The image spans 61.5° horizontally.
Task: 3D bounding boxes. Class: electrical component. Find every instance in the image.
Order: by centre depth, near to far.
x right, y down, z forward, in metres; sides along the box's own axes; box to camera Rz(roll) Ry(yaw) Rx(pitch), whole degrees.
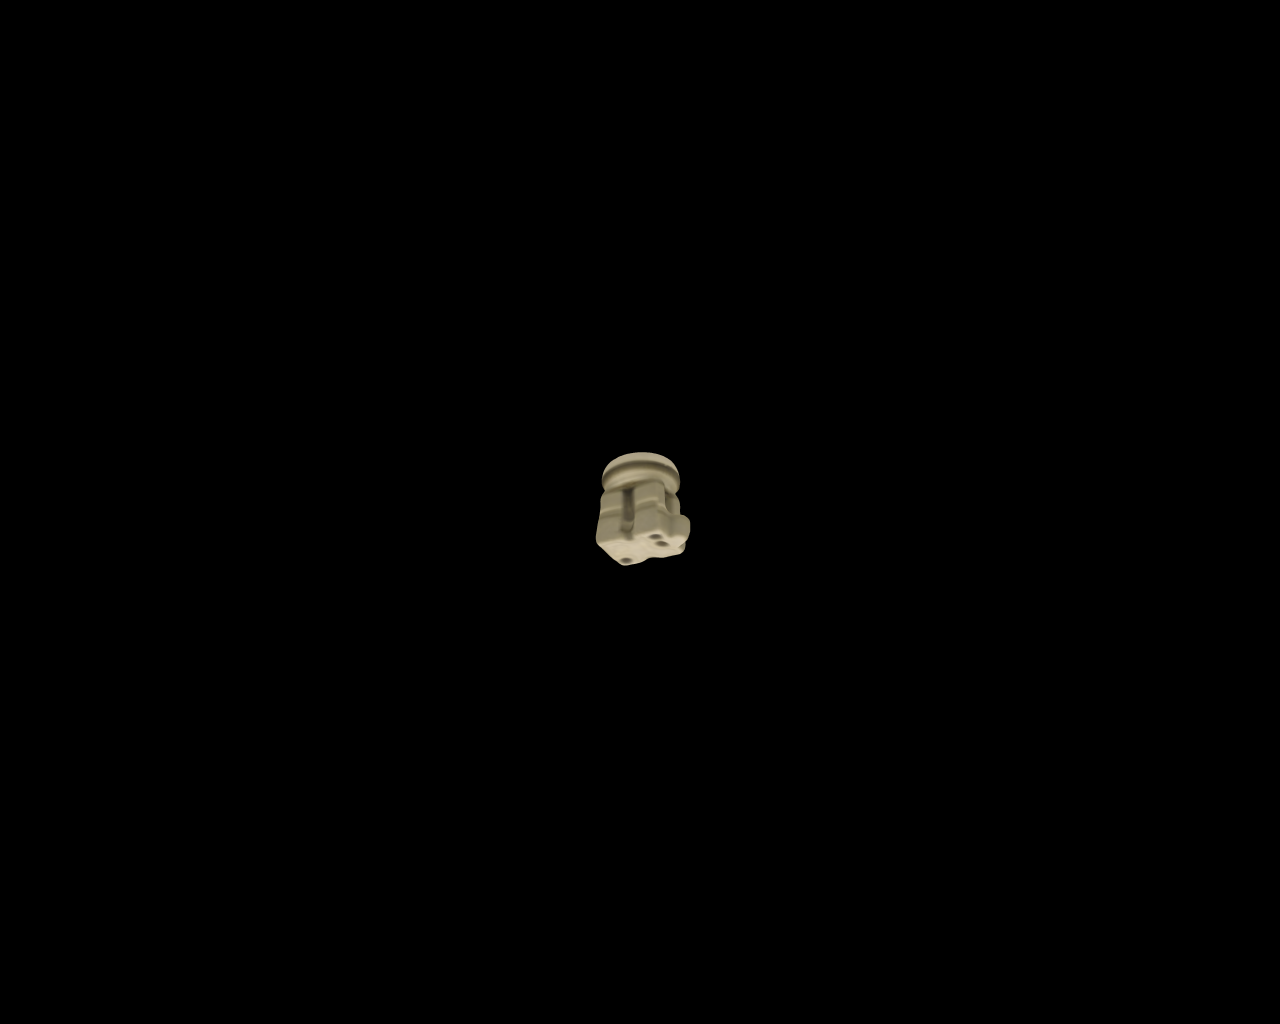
[{"bbox_3d":[0.001,-0.003,0.650,0.066,0.055,0.048,-13,-32,22],"label":"electrical component"}]
